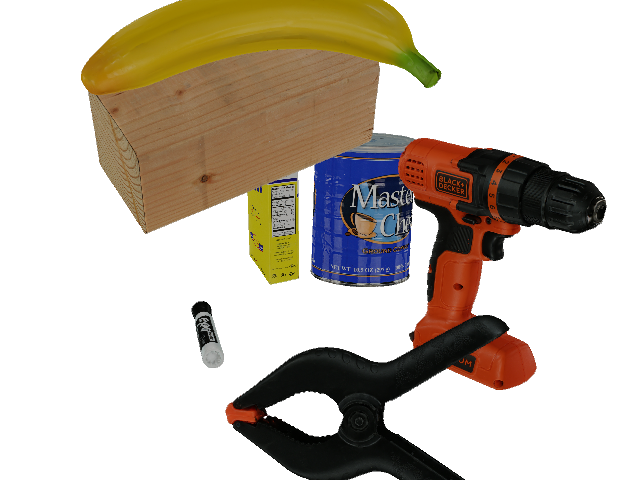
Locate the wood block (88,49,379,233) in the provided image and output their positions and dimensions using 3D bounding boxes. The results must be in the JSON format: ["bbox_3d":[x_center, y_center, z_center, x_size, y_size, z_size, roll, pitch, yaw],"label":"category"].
[{"bbox_3d":[-0.065,-0.099,0.839,0.205,0.090,0.091,-24,-34,-21],"label":"wood block"}]

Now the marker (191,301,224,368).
[{"bbox_3d":[-0.103,0.083,0.966,0.020,0.020,0.121,0,17,-12],"label":"marker"}]

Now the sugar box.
[{"bbox_3d":[-0.059,-0.046,1.301,0.048,0.176,0.093,-11,26,-17],"label":"sugar box"}]

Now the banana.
[{"bbox_3d":[-0.033,-0.114,0.593,0.197,0.069,0.037,-4,-44,-10],"label":"banana"}]

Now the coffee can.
[{"bbox_3d":[0.043,-0.034,1.079,0.103,0.140,0.103,2,13,-1],"label":"coffee can"}]

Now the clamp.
[{"bbox_3d":[0.032,0.113,0.624,0.172,0.120,0.039,-9,-8,15],"label":"clamp"}]

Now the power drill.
[{"bbox_3d":[0.138,0.020,0.850,0.057,0.188,0.185,-16,26,-39],"label":"power drill"}]
